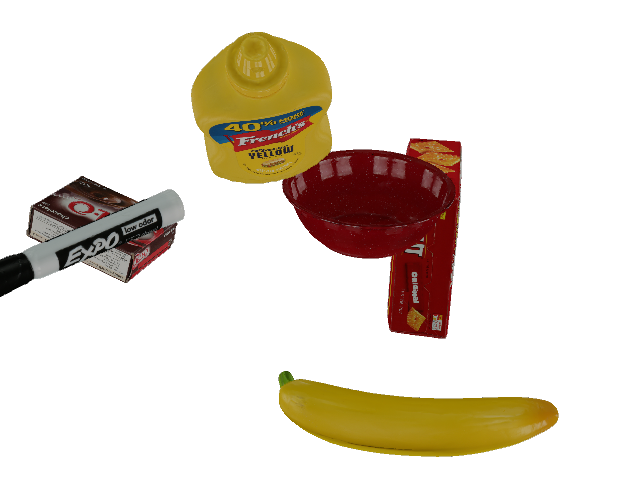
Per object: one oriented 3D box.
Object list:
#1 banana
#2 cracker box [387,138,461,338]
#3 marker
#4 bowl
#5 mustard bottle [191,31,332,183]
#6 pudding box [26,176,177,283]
[{"bbox_3d":[0.051,0.112,0.697,0.198,0.037,0.069,6,31,20],"label":"banana"},{"bbox_3d":[0.121,-0.010,1.219,0.072,0.164,0.213,5,22,7],"label":"cracker box"},{"bbox_3d":[-0.128,0.002,0.571,0.120,0.020,0.020,-25,14,-32],"label":"marker"},{"bbox_3d":[0.044,-0.029,1.004,0.162,0.055,0.162,1,29,-1],"label":"bowl"},{"bbox_3d":[-0.040,-0.095,0.745,0.096,0.058,0.191,-10,-14,-2],"label":"mustard bottle"},{"bbox_3d":[-0.206,-0.012,1.013,0.113,0.039,0.090,22,27,11],"label":"pudding box"}]
